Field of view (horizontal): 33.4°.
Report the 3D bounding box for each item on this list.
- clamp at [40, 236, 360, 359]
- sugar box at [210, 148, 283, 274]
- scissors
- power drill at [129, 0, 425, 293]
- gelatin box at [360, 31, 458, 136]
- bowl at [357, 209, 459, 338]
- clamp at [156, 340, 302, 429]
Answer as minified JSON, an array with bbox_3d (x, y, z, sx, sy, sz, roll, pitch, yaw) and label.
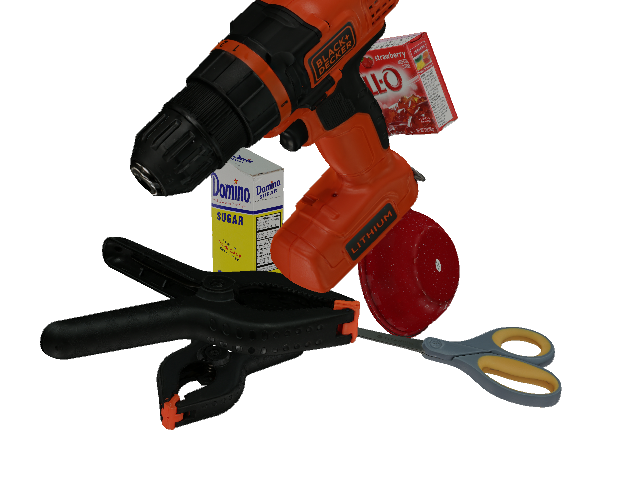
[{"bbox_3d":[-0.079,0.042,0.758,0.210,0.036,0.164,3,24,-4],"label":"clamp"},{"bbox_3d":[-0.080,-0.005,1.155,0.048,0.176,0.093,-17,28,-31],"label":"sugar box"},{"bbox_3d":[0.110,0.084,0.898,0.202,0.016,0.096,21,36,20],"label":"scissors"},{"bbox_3d":[-0.012,-0.051,0.609,0.057,0.184,0.187,35,-20,31],"label":"power drill"},{"bbox_3d":[0.056,-0.119,0.830,0.030,0.073,0.089,-37,24,-33],"label":"gelatin box"},{"bbox_3d":[0.114,0.032,1.241,0.055,0.162,0.161,-10,-6,40],"label":"bowl"},{"bbox_3d":[-0.105,0.109,0.991,0.120,0.039,0.171,20,32,27],"label":"clamp"}]
